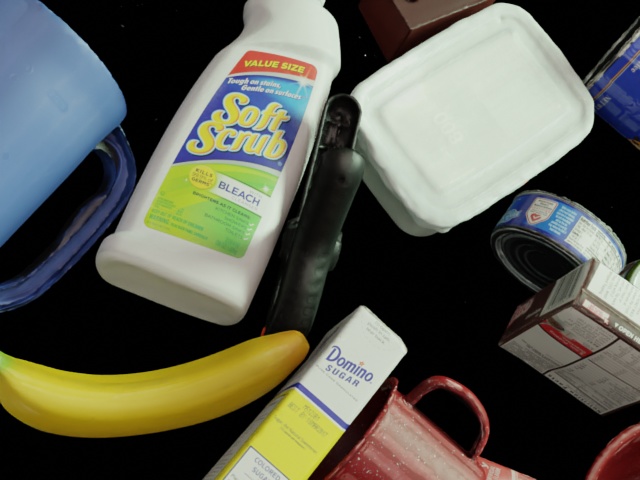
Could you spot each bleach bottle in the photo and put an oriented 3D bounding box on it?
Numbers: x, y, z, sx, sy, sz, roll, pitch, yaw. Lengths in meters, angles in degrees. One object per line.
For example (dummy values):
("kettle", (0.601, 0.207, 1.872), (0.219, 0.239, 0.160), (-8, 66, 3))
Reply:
("bleach bottle", (-0.054, -0.076, 0.703), (0.102, 0.068, 0.250), (22, 68, -6))

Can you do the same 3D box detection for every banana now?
("banana", (-0.106, 0.088, 0.638), (0.197, 0.070, 0.037), (-1, 42, -9))

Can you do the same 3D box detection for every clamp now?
("clamp", (-0.004, 0.001, 0.647), (0.039, 0.120, 0.171), (14, 105, 1))

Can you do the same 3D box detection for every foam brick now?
("foam brick", (0.076, -0.172, 0.765), (0.078, 0.051, 0.053), (-25, 80, -18))

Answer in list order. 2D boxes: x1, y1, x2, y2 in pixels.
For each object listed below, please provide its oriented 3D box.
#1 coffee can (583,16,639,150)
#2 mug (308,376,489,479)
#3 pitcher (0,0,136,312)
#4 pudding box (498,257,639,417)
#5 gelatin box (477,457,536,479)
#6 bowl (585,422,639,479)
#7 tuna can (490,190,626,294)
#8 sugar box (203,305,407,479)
("coffee can", (0.268, -0.097, 0.757), (0.140, 0.103, 0.102), (41, 69, 2))
("mug", (0.053, 0.135, 0.641), (0.081, 0.093, 0.117), (41, 95, -3))
("pitcher", (-0.228, -0.024, 0.621), (0.149, 0.145, 0.242), (32, 73, 12))
("pudding box", (0.178, 0.065, 0.682), (0.090, 0.114, 0.039), (34, 67, -2))
("gelatin box", (0.115, 0.192, 0.673), (0.073, 0.030, 0.089), (23, 70, -5))
("bowl", (0.227, 0.195, 0.684), (0.162, 0.055, 0.162), (4, 73, -12))
("tuna can", (0.157, 0.008, 0.710), (0.086, 0.086, 0.033), (38, 71, 1))
("sugar box", (-0.024, 0.123, 0.631), (0.048, 0.093, 0.176), (43, 70, 1))
